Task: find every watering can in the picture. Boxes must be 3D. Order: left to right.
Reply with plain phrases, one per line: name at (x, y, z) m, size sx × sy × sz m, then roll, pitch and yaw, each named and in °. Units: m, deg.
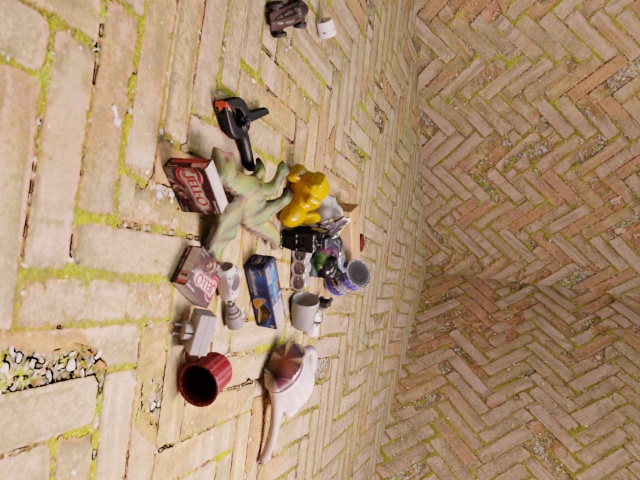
watering can at (-0.098, 0.438, 1.458) m, size 0.355 × 0.104 × 0.219 m, roll -59°, pitch 148°, yaw -33°

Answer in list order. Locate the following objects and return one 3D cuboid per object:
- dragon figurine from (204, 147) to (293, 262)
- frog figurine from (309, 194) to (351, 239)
dragon figurine at (-0.176, -0.050, 1.164) m, size 0.247 × 0.123 × 0.400 m, roll -43°, pitch 147°, yaw -33°
frog figurine at (0.005, -0.081, 1.603) m, size 0.138 × 0.162 × 0.119 m, roll -22°, pitch 139°, yaw -20°
